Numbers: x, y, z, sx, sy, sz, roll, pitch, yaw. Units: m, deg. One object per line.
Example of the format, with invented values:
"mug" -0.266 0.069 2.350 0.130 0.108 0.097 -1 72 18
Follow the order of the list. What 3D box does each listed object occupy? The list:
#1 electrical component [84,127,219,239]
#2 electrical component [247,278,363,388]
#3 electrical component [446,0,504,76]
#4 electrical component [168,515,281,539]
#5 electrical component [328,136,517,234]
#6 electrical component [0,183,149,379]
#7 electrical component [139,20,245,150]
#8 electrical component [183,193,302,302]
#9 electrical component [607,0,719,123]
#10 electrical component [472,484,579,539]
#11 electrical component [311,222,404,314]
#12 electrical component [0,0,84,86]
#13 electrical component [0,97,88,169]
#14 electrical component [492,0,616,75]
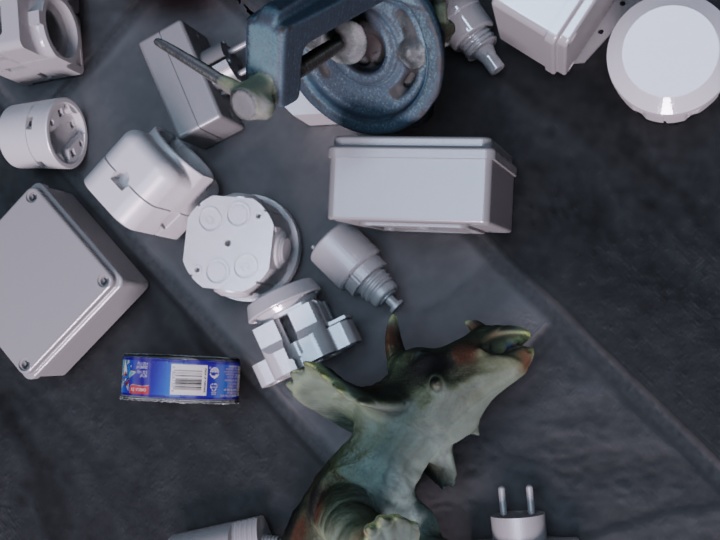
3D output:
"electrical component" -0.147 -0.064 0.786 0.059 0.095 0.053 -46 76 8
"electrical component" -0.046 0.042 0.770 0.078 0.058 0.057 -27 82 12
"electrical component" 0.080 -0.165 0.761 0.035 0.035 0.061 -36 80 11
"electrical component" -0.095 0.205 0.780 0.081 0.043 0.043 -15 82 14
"electrical component" 0.044 -0.055 0.725 0.109 0.109 0.056 2 89 16
"electrical component" -0.240 0.009 0.827 0.108 0.056 0.108 -45 76 9
"electrical component" -0.110 -0.146 0.806 0.076 0.047 0.083 -26 80 12
"electrical component" -0.087 -0.017 0.789 0.080 0.051 0.080 -1 86 16
"electrical component" 0.206 -0.139 0.714 0.080 0.051 0.080 -1 86 16
"electrical component" 0.108 0.184 0.723 0.077 0.044 0.079 -6 85 15
"electrical component" 0.000 0.000 0.769 0.078 0.040 0.040 45 98 14
"electrical component" -0.262 -0.230 0.833 0.062 0.089 0.150 -7 84 15
"electrical component" -0.248 -0.105 0.840 0.047 0.055 0.055 -1 86 19
"electrical component" 0.139 -0.193 0.700 0.056 0.109 0.108 34 96 9
